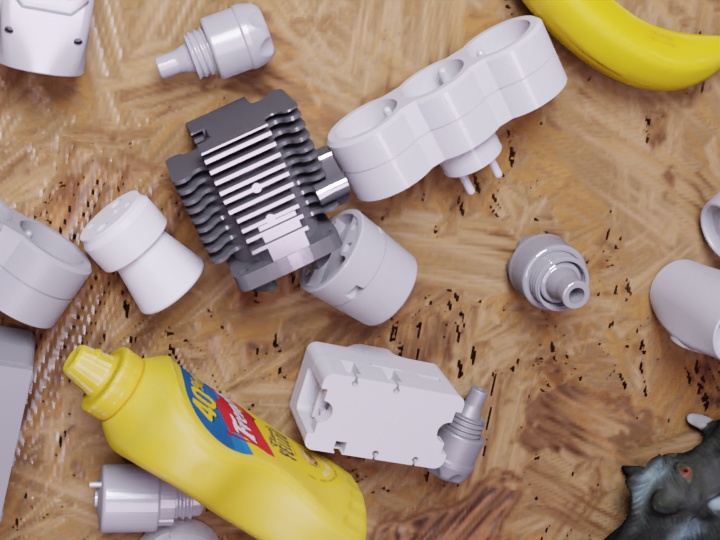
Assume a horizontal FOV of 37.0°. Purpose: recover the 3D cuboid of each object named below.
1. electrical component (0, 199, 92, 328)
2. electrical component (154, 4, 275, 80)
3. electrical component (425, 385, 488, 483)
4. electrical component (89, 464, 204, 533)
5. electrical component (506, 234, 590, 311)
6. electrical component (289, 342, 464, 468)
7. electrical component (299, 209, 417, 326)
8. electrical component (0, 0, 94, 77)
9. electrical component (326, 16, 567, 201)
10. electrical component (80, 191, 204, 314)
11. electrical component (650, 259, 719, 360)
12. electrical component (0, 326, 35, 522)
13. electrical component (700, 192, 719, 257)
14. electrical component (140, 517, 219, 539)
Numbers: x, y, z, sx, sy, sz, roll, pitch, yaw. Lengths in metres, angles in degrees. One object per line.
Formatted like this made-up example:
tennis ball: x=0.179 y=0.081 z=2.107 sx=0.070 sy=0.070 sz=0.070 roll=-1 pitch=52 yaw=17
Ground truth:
electrical component: x=-0.219 y=-0.008 z=0.562 sx=0.138 sy=0.052 sz=0.073 roll=34 pitch=98 yaw=-23
electrical component: x=-0.078 y=-0.117 z=0.571 sx=0.061 sy=0.035 sz=0.035 roll=-21 pitch=114 yaw=-5
electrical component: x=0.065 y=0.104 z=0.692 sx=0.035 sy=0.035 sz=0.061 roll=20 pitch=100 yaw=-21
electrical component: x=-0.124 y=0.137 z=0.648 sx=0.078 sy=0.040 sz=0.040 roll=3 pitch=109 yaw=-16
electrical component: x=0.119 y=0.005 z=0.655 sx=0.043 sy=0.062 sz=0.043 roll=-5 pitch=111 yaw=-14
electrical component: x=0.008 y=0.080 z=0.655 sx=0.089 sy=0.055 sz=0.050 roll=12 pitch=106 yaw=-19
electrical component: x=0.000 y=0.000 z=0.625 sx=0.047 sy=0.055 sz=0.055 roll=34 pitch=98 yaw=-27
electrical component: x=-0.172 y=-0.141 z=0.531 sx=0.079 sy=0.043 sz=0.077 roll=7 pitch=107 yaw=-17
electrical component: x=0.057 y=-0.078 z=0.613 sx=0.138 sy=0.052 sz=0.073 roll=-32 pitch=115 yaw=-2
electrical component: x=-0.120 y=-0.010 z=0.593 sx=0.045 sy=0.045 sz=0.055 roll=-38 pitch=114 yaw=0
electrical component: x=0.240 y=0.026 z=0.689 sx=0.079 sy=0.077 sz=0.044 roll=1 pitch=109 yaw=-16
electrical component: x=-0.239 y=0.103 z=0.592 sx=0.089 sy=0.061 sz=0.150 roll=11 pitch=106 yaw=-19
electrical component: x=0.254 y=-0.034 z=0.688 sx=0.055 sy=0.048 sz=0.066 roll=-24 pitch=114 yaw=-14
electrical component: x=-0.111 y=0.190 z=0.667 sx=0.055 sy=0.047 sz=0.055 roll=-5 pitch=111 yaw=-14
